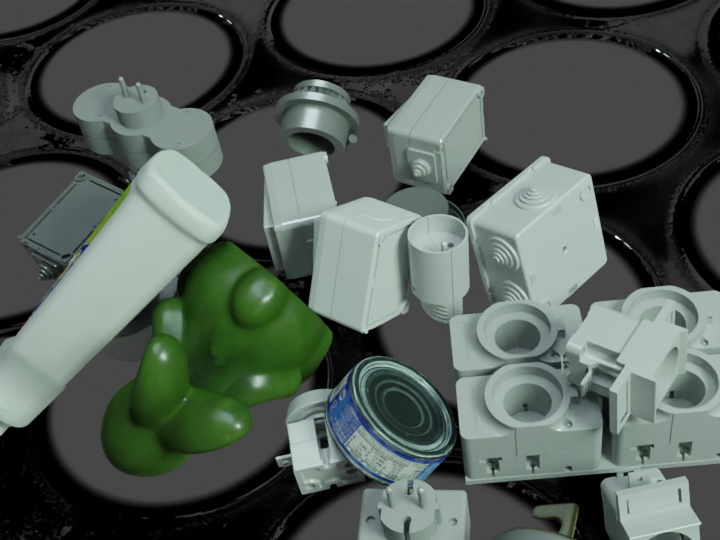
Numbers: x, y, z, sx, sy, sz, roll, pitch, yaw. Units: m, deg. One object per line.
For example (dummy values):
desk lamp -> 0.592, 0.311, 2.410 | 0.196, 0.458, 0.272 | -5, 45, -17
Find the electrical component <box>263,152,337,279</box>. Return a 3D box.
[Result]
electrical component -> -0.048, -0.048, 0.874 | 0.061, 0.061, 0.096 | -13, 46, -1

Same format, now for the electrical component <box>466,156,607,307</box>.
electrical component -> 0.133, -0.021, 0.791 | 0.100, 0.099, 0.048 | -39, 39, -24

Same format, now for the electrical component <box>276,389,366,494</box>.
electrical component -> -0.025, 0.115, 0.728 | 0.066, 0.048, 0.055 | -12, 54, -1

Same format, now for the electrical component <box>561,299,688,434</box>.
electrical component -> 0.163, 0.055, 0.666 | 0.064, 0.042, 0.081 | 22, 54, 30

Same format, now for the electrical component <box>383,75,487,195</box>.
electrical component -> 0.060, -0.112, 0.915 | 0.061, 0.061, 0.096 | 17, 52, 25

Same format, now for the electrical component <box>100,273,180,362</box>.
electrical component -> -0.172, 0.024, 0.844 | 0.099, 0.064, 0.099 | -8, 58, 13

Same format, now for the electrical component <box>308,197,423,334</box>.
electrical component -> 0.000, 0.000, 0.803 | 0.061, 0.096, 0.062 | 22, 26, 28

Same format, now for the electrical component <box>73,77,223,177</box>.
electrical component -> -0.179, -0.126, 0.882 | 0.138, 0.073, 0.052 | 21, 54, 27

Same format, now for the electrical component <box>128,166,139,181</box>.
electrical component -> -0.169, -0.088, 0.937 | 0.058, 0.057, 0.078 | 15, 51, 23

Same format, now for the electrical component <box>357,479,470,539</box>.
electrical component -> 0.032, 0.154, 0.658 | 0.066, 0.076, 0.047 | -1, 47, 10

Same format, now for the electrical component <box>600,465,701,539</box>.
electrical component -> 0.172, 0.154, 0.638 | 0.042, 0.081, 0.063 | -11, 23, -1

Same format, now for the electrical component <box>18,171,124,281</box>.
electrical component -> -0.228, -0.021, 0.887 | 0.062, 0.061, 0.096 | 24, 63, 29

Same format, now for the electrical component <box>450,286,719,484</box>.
electrical component -> 0.158, 0.075, 0.721 | 0.186, 0.060, 0.105 | -6, 46, 5

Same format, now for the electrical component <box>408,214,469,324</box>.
electrical component -> 0.059, 0.004, 0.792 | 0.043, 0.081, 0.043 | -4, 42, 3
